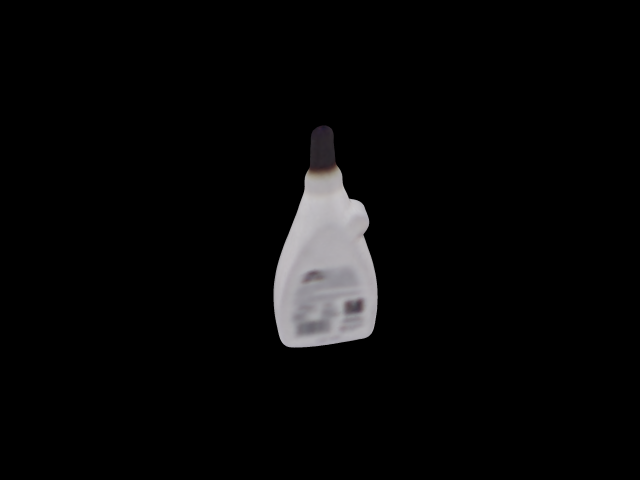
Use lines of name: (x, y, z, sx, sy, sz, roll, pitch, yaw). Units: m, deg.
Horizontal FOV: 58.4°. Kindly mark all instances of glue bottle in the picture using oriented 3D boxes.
glue bottle: (0.004, 0.001, 0.400, 0.078, 0.173, 0.037, -6, 36, -7)
